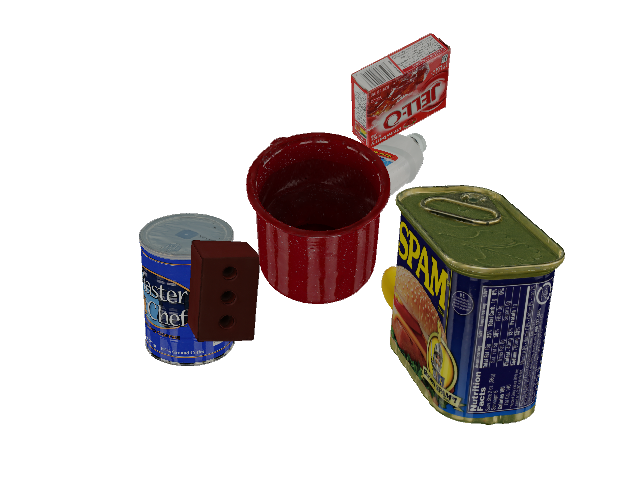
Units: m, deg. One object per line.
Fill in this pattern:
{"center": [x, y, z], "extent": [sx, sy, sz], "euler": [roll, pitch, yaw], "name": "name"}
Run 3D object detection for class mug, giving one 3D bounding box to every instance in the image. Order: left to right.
{"center": [-0.007, -0.020, 0.721], "extent": [0.093, 0.117, 0.081], "euler": [-21, -37, -18], "name": "mug"}

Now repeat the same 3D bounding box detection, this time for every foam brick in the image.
{"center": [-0.086, 0.043, 0.934], "extent": [0.053, 0.078, 0.051], "euler": [0, 15, -17], "name": "foam brick"}

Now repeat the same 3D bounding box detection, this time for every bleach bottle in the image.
{"center": [0.040, -0.077, 1.343], "extent": [0.103, 0.068, 0.250], "euler": [26, 43, 34], "name": "bleach bottle"}

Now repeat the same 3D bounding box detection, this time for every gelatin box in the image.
{"center": [0.070, -0.129, 0.924], "extent": [0.089, 0.030, 0.073], "euler": [-29, -32, -17], "name": "gelatin box"}

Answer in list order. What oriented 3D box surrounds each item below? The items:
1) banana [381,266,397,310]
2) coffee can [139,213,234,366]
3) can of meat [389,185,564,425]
{"center": [0.114, 0.071, 1.029], "extent": [0.069, 0.037, 0.198], "euler": [2, 19, -44], "name": "banana"}
{"center": [-0.147, 0.054, 1.192], "extent": [0.103, 0.140, 0.103], "euler": [1, 27, -1], "name": "coffee can"}
{"center": [0.071, 0.029, 0.522], "extent": [0.057, 0.084, 0.102], "euler": [-4, 24, -14], "name": "can of meat"}
